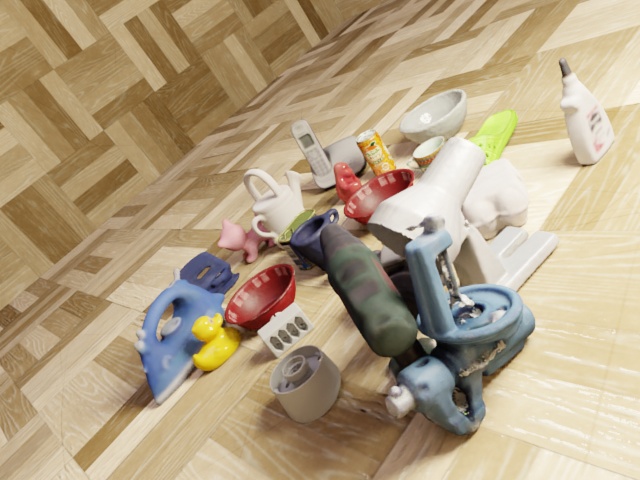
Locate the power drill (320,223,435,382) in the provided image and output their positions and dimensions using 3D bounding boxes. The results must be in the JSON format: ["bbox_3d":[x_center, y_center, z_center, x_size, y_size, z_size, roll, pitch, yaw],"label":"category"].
[{"bbox_3d":[0.079,0.095,0.720,0.075,0.209,0.229,-34,24,2],"label":"power drill"}]

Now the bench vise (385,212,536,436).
[{"bbox_3d":[0.143,0.093,0.626,0.121,0.220,0.208,-9,35,44],"label":"bench vise"}]

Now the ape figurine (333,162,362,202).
[{"bbox_3d":[0.063,-0.138,1.314,0.076,0.092,0.078,-21,28,28],"label":"ape figurine"}]

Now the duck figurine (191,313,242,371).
[{"bbox_3d":[-0.208,0.186,1.075,0.077,0.086,0.105,-2,40,50],"label":"duck figurine"}]

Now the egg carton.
[{"bbox_3d":[0.282,-0.070,0.933,0.107,0.069,0.150,-26,26,20],"label":"egg carton"}]

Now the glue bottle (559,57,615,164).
[{"bbox_3d":[0.407,-0.207,0.897,0.078,0.173,0.037,-47,27,-25],"label":"glue bottle"}]

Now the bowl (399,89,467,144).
[{"bbox_3d":[0.269,-0.268,1.308,0.167,0.075,0.167,-28,25,15],"label":"bowl"}]

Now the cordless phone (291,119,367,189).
[{"bbox_3d":[0.020,-0.231,1.426,0.147,0.185,0.094,-26,26,20],"label":"cordless phone"}]

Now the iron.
[{"bbox_3d":[-0.295,0.179,1.132,0.118,0.142,0.258,-19,29,32],"label":"iron"}]

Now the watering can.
[{"bbox_3d":[-0.101,-0.087,1.306,0.100,0.194,0.173,-19,29,31],"label":"watering can"}]

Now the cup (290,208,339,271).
[{"bbox_3d":[0.010,0.004,1.117,0.118,0.095,0.091,-46,26,-23],"label":"cup"}]

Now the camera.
[{"bbox_3d":[0.114,0.065,0.863,0.143,0.101,0.137,-22,27,26],"label":"camera"}]

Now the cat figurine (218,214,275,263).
[{"bbox_3d":[-0.182,-0.011,1.364,0.128,0.118,0.067,-40,25,-10],"label":"cat figurine"}]

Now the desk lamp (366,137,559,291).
[{"bbox_3d":[0.189,-0.016,0.776,0.203,0.214,0.117,-43,25,-16],"label":"desk lamp"}]

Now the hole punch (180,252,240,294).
[{"bbox_3d":[-0.259,0.085,1.320,0.100,0.091,0.109,0,41,52],"label":"hole punch"}]
